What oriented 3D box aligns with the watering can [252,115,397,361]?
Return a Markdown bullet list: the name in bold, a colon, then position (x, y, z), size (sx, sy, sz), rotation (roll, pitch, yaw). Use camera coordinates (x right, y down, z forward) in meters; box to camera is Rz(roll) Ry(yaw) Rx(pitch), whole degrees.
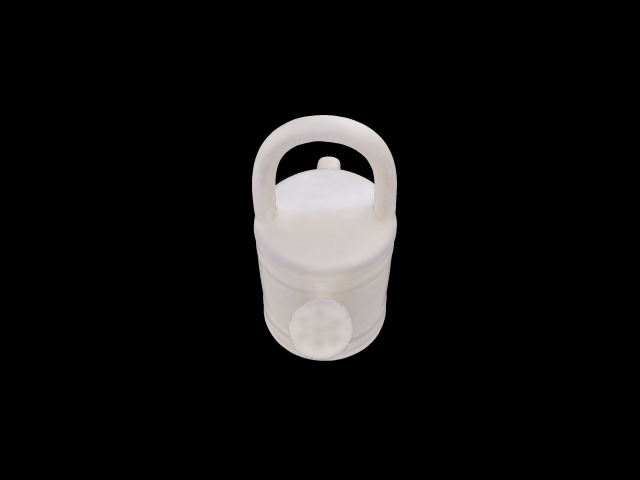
- **watering can**: position (0.006, 0.001, 0.400), size (0.101, 0.194, 0.172), rotation (-16, 51, -13)
